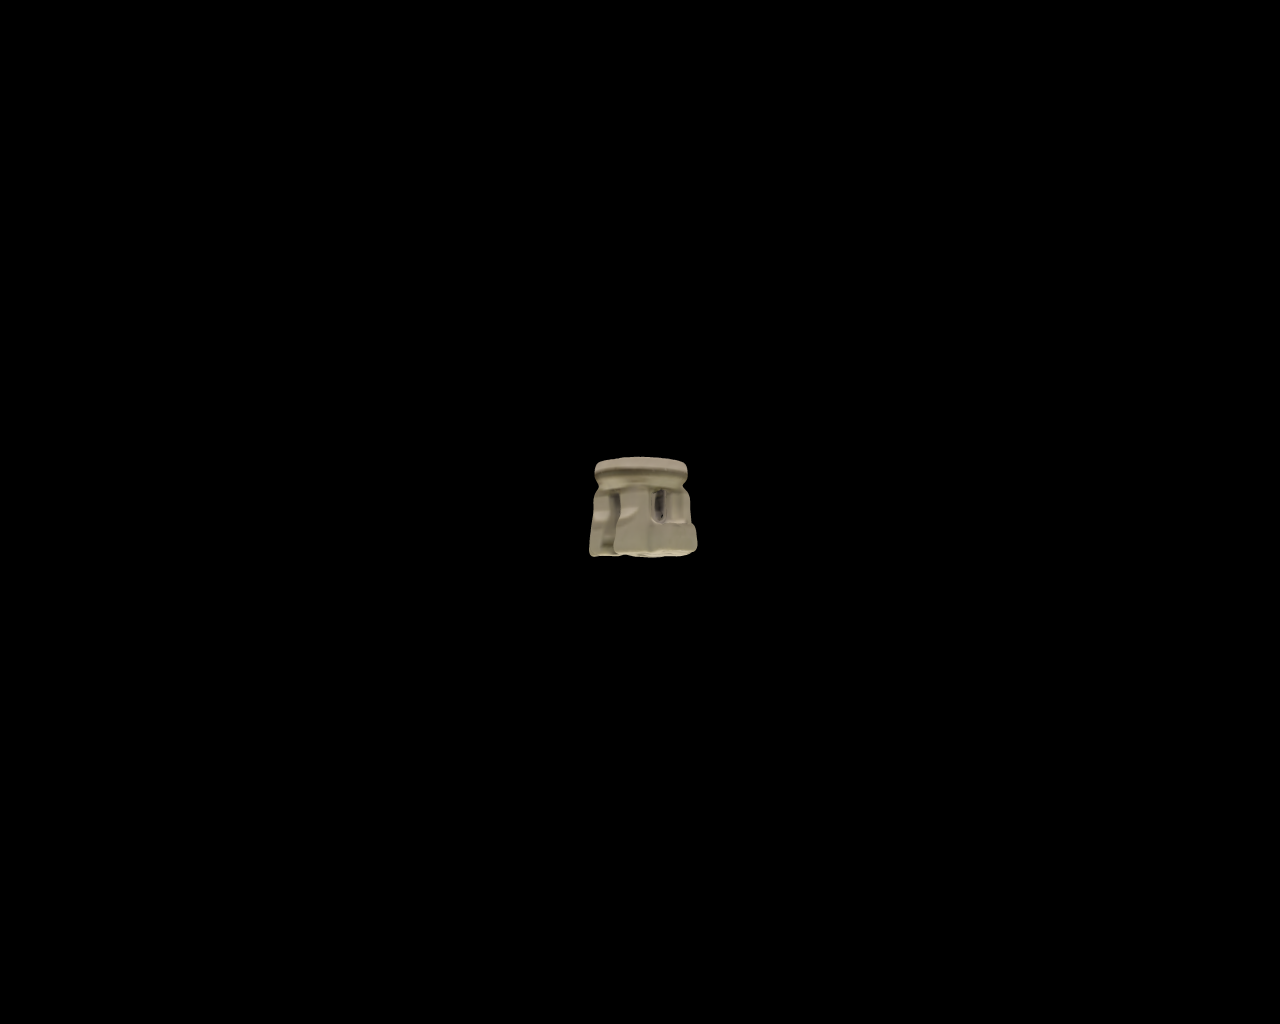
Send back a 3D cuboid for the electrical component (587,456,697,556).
[{"bbox_3d":[0.001,-0.003,0.650,0.058,0.057,0.078,4,-6,-39],"label":"electrical component"}]
